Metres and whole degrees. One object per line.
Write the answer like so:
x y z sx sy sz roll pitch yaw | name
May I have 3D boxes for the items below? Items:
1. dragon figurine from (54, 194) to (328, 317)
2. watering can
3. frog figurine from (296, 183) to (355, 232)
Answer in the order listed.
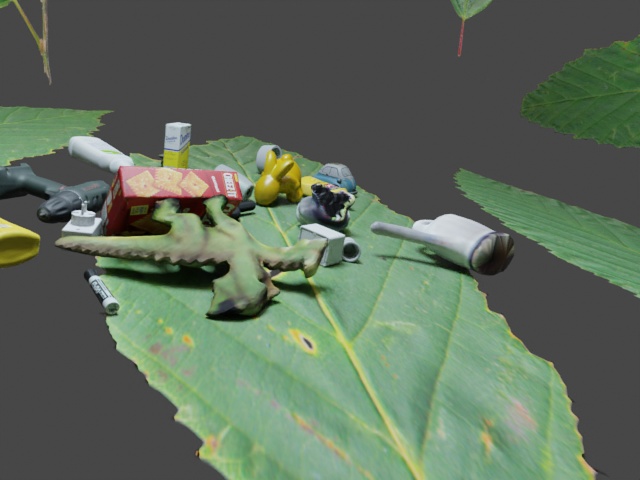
-0.174 0.035 0.813 0.412 0.120 0.246 -11 34 -32 | dragon figurine
0.294 0.003 1.169 0.348 0.103 0.227 -2 21 -41 | watering can
0.004 -0.064 1.272 0.138 0.124 0.157 -5 -15 -23 | frog figurine
